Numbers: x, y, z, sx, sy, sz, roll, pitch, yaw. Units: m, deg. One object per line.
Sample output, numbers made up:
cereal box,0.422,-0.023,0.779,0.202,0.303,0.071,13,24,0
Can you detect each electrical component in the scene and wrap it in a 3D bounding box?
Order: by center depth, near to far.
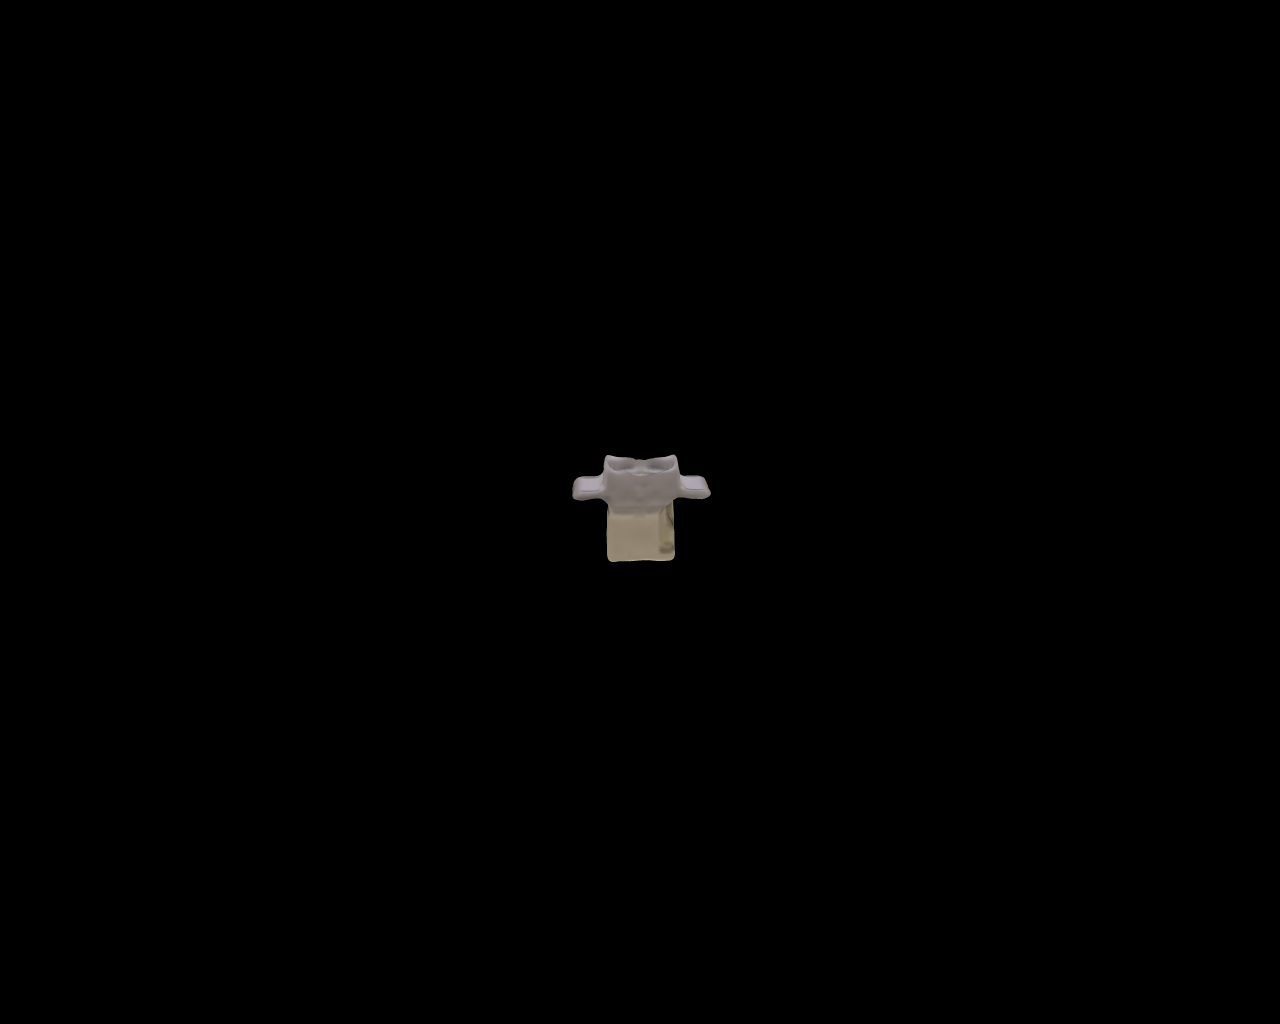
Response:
electrical component,0.001,-0.003,0.650,0.081,0.063,0.042,0,16,0
